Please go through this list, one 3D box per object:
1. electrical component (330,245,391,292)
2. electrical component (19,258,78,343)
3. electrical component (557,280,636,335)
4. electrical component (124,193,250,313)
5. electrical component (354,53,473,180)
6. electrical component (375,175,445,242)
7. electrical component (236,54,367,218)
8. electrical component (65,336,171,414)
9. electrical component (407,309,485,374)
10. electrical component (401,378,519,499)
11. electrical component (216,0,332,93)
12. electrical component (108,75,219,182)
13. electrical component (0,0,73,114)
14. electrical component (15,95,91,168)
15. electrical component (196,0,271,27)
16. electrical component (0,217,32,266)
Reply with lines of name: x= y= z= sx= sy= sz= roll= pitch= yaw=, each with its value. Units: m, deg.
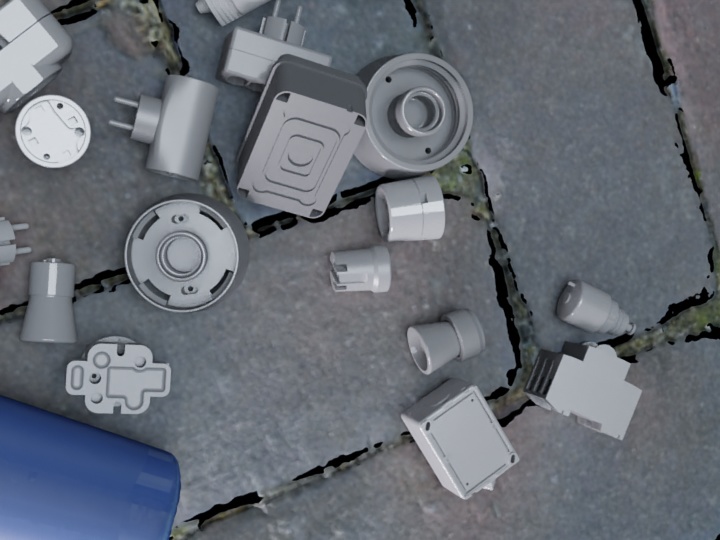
electrical component: x=0.000 y=0.000 z=0.915 sx=0.046 sy=0.040 sz=0.040 roll=-4 pitch=93 yaw=-12
electrical component: x=-0.242 y=0.024 z=0.841 sx=0.044 sy=0.044 sz=0.065 roll=4 pitch=86 yaw=-17
electrical component: x=0.217 y=0.039 z=0.982 sx=0.078 sy=0.040 sz=0.040 roll=25 pitch=85 yaw=-16
electrical component: x=-0.140 y=-0.013 z=0.871 sx=0.099 sy=0.064 sz=0.099 roll=0 pitch=94 yaw=-3
electrical component: x=0.044 y=-0.132 z=0.912 sx=0.108 sy=0.060 sz=0.108 roll=-1 pitch=92 yaw=-17
electrical component: x=0.042 y=-0.051 z=0.918 sx=0.047 sy=0.055 sz=0.055 roll=-8 pitch=94 yaw=-13
electrical component: x=-0.048 y=-0.106 z=0.858 sx=0.078 sy=0.057 sz=0.113 roll=15 pitch=130 yaw=-17
electrical component: x=-0.192 y=0.082 z=0.849 sx=0.078 sy=0.057 sz=0.058 roll=3 pitch=91 yaw=-17
electrical component: x=0.075 y=0.061 z=0.937 sx=0.055 sy=0.045 sz=0.045 roll=-19 pitch=97 yaw=-16
electrical component: x=0.088 y=0.150 z=0.935 sx=0.062 sy=0.061 sz=0.096 roll=-33 pitch=101 yaw=-13
electrical component: x=-0.067 y=-0.184 z=0.883 sx=0.083 sy=0.047 sz=0.075 roll=14 pitch=87 yaw=-17
electrical component: x=-0.160 y=-0.117 z=0.859 sx=0.079 sy=0.044 sz=0.077 roll=13 pitch=88 yaw=-17
electrical component: x=-0.269 y=-0.159 z=0.819 sx=0.095 sy=0.054 sz=0.059 roll=-42 pitch=103 yaw=-11
electrical component: x=-0.238 y=-0.105 z=0.833 sx=0.055 sy=0.047 sz=0.055 roll=-1 pitch=92 yaw=-17
electrical component: x=-0.096 y=-0.230 z=0.870 sx=0.081 sy=0.043 sz=0.043 roll=-26 pitch=100 yaw=9
electrical component: x=-0.288 y=-0.020 z=0.821 sx=0.076 sy=0.047 sz=0.083 roll=-11 pitch=100 yaw=-39
